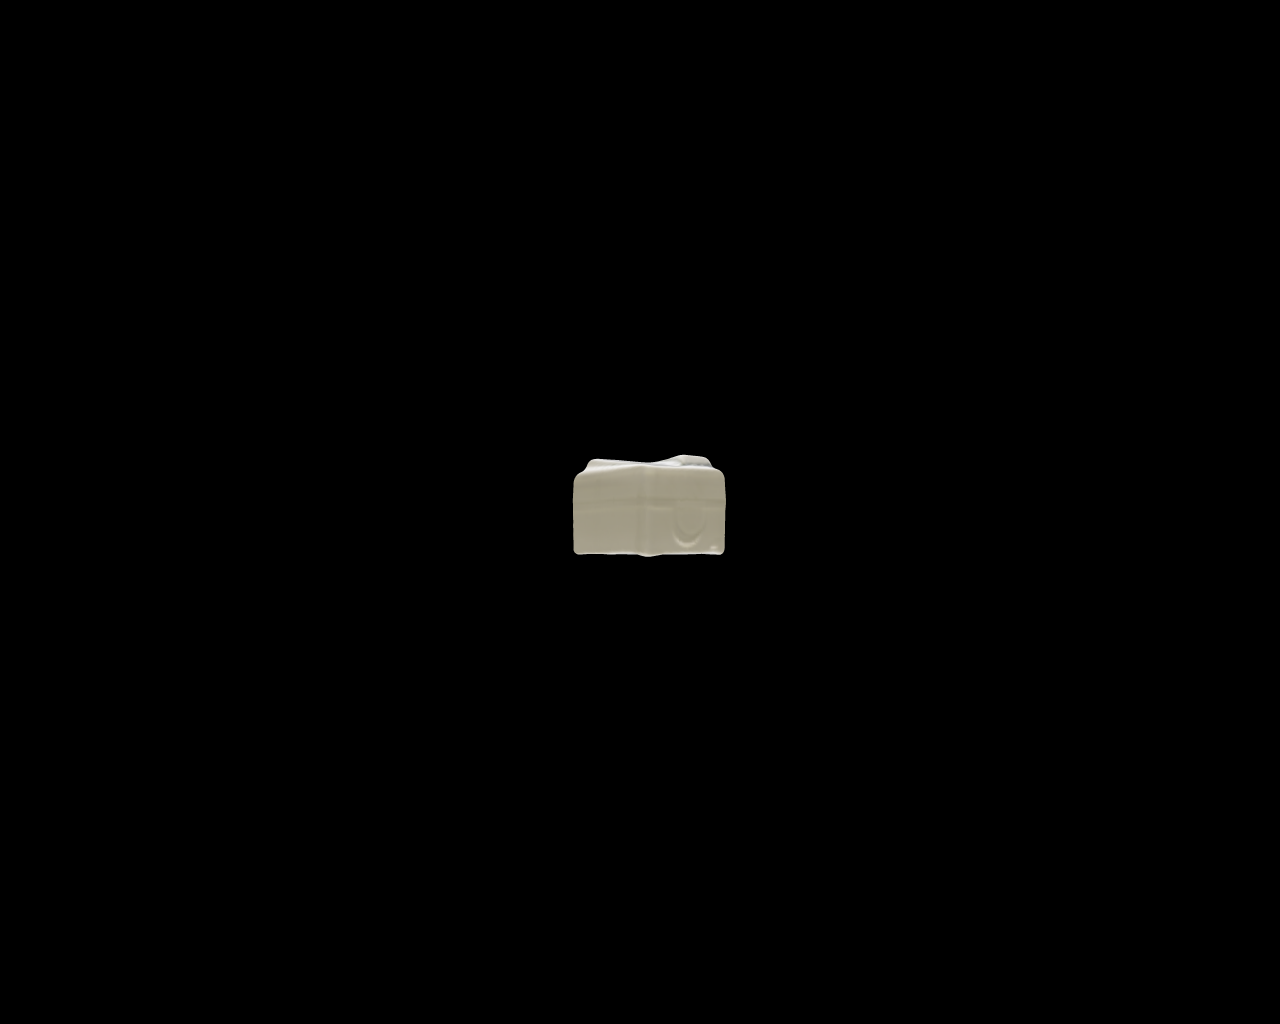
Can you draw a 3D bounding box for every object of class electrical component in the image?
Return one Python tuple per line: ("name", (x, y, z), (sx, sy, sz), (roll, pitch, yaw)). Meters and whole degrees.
("electrical component", (0.001, -0.003, 0.650), (0.062, 0.061, 0.096), (2, -3, -36))
